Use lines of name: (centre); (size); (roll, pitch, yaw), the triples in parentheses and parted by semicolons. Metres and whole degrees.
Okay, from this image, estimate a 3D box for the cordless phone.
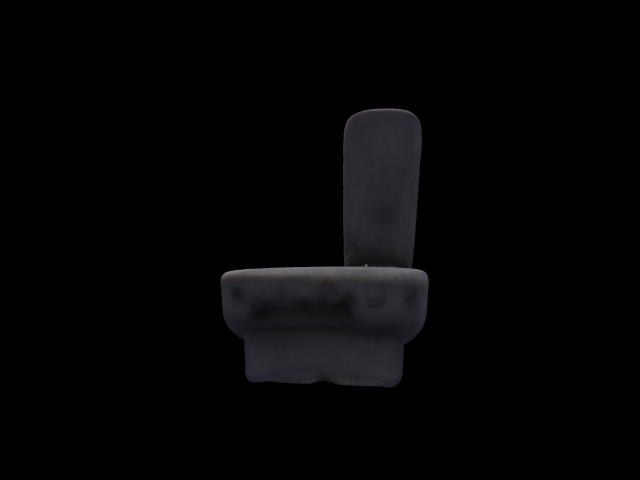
cordless phone: (0.004, 0.001, 0.400); (0.147, 0.185, 0.094); (-1, 20, -3)
